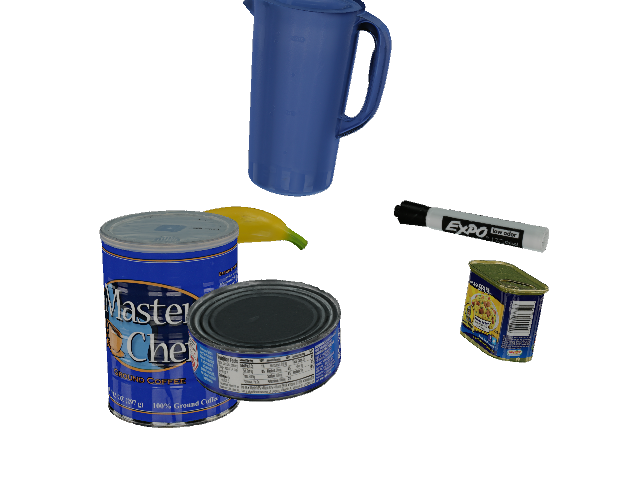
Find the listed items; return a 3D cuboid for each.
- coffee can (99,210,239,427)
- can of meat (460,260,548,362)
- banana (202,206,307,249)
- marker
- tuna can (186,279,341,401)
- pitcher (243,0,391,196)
[{"bbox_3d":[-0.112,0.056,0.809,0.103,0.140,0.103,0,15,0],"label":"coffee can"},{"bbox_3d":[0.197,0.076,1.163,0.057,0.084,0.102,2,16,-22],"label":"can of meat"},{"bbox_3d":[-0.115,0.006,1.056,0.198,0.069,0.037,-15,22,20],"label":"banana"},{"bbox_3d":[0.113,-0.012,0.816,0.121,0.020,0.020,12,5,24],"label":"marker"},{"bbox_3d":[-0.031,0.055,0.595,0.086,0.034,0.086,-2,23,1],"label":"tuna can"},{"bbox_3d":[-0.015,-0.179,1.299,0.144,0.243,0.149,-6,28,-25],"label":"pitcher"}]
